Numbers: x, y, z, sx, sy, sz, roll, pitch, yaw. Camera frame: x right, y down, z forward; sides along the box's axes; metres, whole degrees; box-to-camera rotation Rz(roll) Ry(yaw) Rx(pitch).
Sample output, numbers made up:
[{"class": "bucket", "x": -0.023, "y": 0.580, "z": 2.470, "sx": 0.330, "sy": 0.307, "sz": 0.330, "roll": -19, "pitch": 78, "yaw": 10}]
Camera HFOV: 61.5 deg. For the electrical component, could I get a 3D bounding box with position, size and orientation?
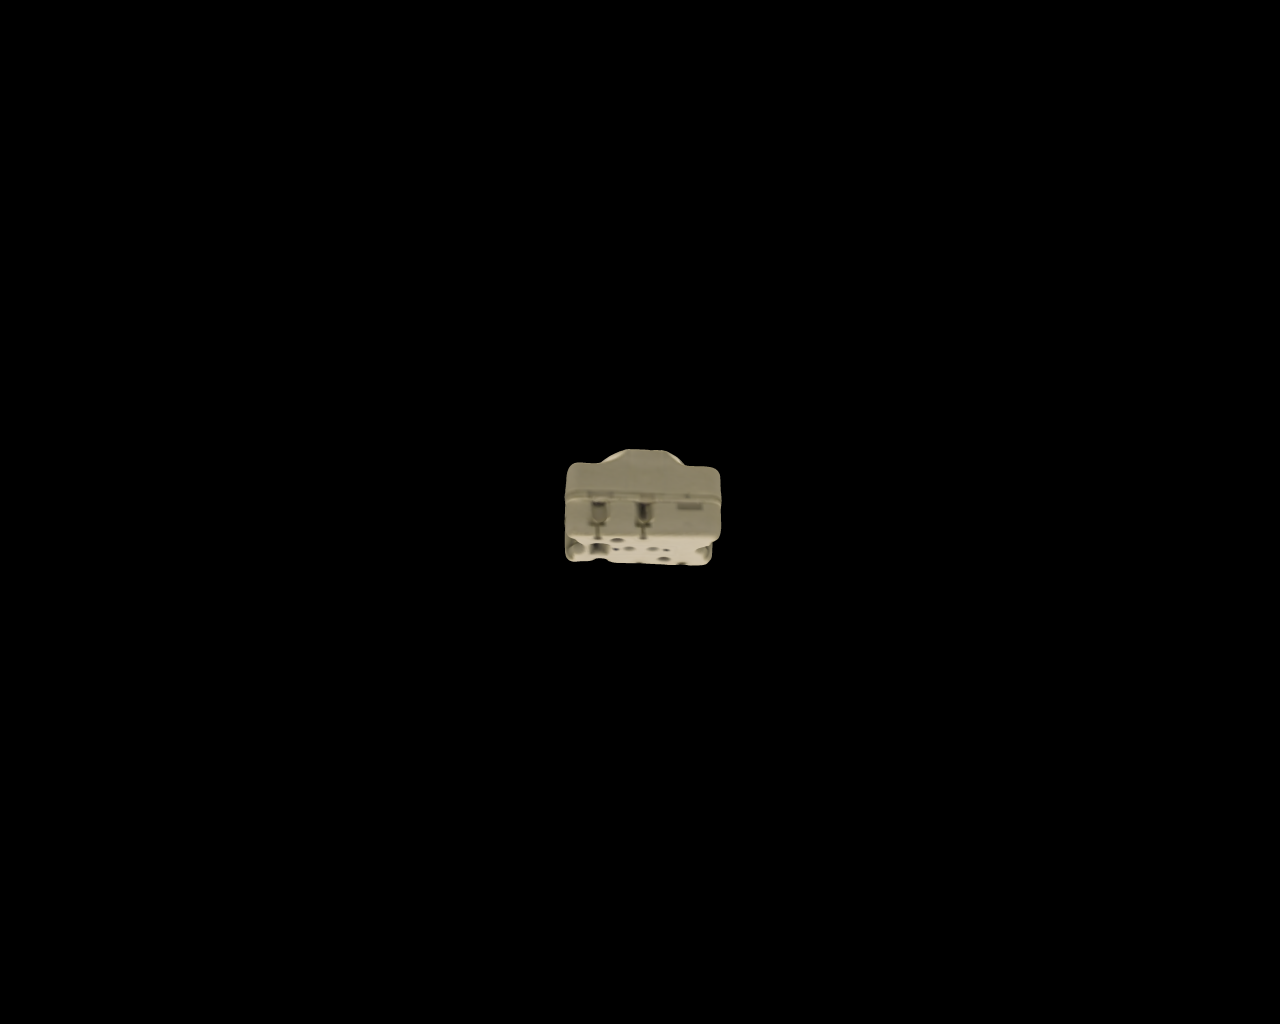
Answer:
[{"class": "electrical component", "x": 0.001, "y": -0.003, "z": 0.650, "sx": 0.089, "sy": 0.056, "sz": 0.050, "roll": 2, "pitch": -24, "yaw": -5}]
